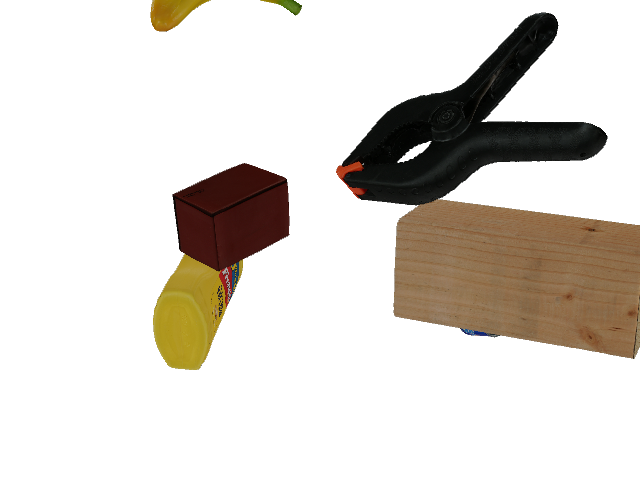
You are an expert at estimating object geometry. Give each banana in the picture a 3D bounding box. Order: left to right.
[{"bbox_3d":[-0.097,-0.236,1.006,0.197,0.070,0.037,-22,-28,-46],"label":"banana"}]

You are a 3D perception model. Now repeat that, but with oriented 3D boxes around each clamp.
[{"bbox_3d":[0.094,-0.064,0.671,0.171,0.120,0.039,-33,-50,13],"label":"clamp"}]

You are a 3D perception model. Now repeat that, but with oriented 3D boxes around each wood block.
[{"bbox_3d":[0.175,0.027,0.914,0.206,0.090,0.090,8,19,24],"label":"wood block"}]

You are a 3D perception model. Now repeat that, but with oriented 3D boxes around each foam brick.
[{"bbox_3d":[-0.070,-0.020,0.845,0.078,0.051,0.053,-28,37,-35],"label":"foam brick"}]

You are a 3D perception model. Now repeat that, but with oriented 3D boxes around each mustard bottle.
[{"bbox_3d":[-0.122,0.045,1.126,0.058,0.096,0.191,3,30,9],"label":"mustard bottle"}]

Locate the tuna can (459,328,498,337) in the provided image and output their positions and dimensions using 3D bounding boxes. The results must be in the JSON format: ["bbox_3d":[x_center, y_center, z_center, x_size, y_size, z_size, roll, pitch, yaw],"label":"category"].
[{"bbox_3d":[0.177,0.062,1.161,0.034,0.086,0.086,0,0,34],"label":"tuna can"}]
